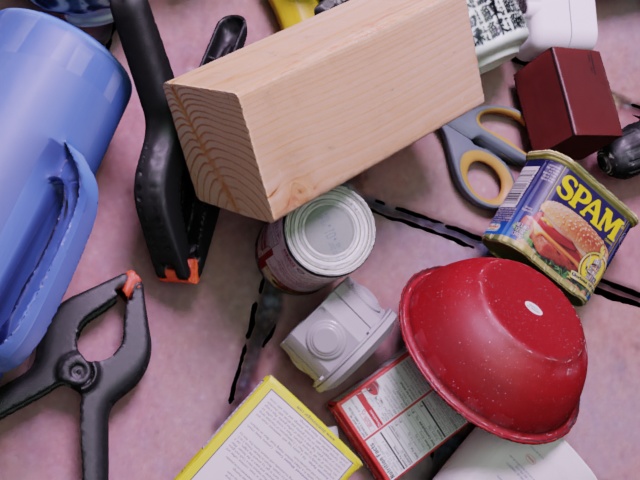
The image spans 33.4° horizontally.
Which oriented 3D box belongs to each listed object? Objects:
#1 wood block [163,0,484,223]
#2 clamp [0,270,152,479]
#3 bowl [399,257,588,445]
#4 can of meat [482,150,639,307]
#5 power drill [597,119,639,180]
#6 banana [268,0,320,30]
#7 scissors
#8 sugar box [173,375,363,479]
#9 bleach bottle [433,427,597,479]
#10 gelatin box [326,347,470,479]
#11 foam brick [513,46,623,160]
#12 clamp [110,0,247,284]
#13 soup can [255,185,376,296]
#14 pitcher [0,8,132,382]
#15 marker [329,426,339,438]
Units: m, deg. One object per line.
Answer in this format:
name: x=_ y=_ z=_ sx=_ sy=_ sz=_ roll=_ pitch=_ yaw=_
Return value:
wood block: x=0.008 y=-0.102 z=0.743 sx=0.205 sy=0.090 sz=0.091 roll=-31 pitch=120 yaw=-31
clamp: x=-0.164 y=0.105 z=0.748 sx=0.120 sy=0.039 sz=0.171 roll=39 pitch=74 yaw=-7
bowl: x=0.139 y=0.066 z=0.778 sx=0.162 sy=0.055 sz=0.162 roll=21 pitch=40 yaw=-19
can of meat: x=0.186 y=-0.007 z=0.838 sx=0.102 sy=0.058 sz=0.084 roll=37 pitch=78 yaw=-20
power drill: x=0.284 y=-0.156 z=0.894 sx=0.184 sy=0.057 sz=0.187 roll=-21 pitch=90 yaw=-20
banana: x=-0.020 y=-0.138 z=0.823 sx=0.069 sy=0.037 sz=0.198 roll=2 pitch=81 yaw=-16
scissors: x=0.089 y=-0.089 z=0.854 sx=0.201 sy=0.016 sz=0.096 roll=18 pitch=78 yaw=-11
sugar box: x=-0.062 y=0.190 z=0.750 sx=0.093 sy=0.048 sz=0.176 roll=43 pitch=83 yaw=1
bleach bottle: x=0.088 y=0.236 z=0.781 sx=0.250 sy=0.068 sz=0.102 roll=-44 pitch=95 yaw=-14
gelatin box: x=0.061 y=0.130 z=0.807 sx=0.089 sy=0.030 sz=0.073 roll=-34 pitch=92 yaw=-17
foam brick: x=0.198 y=-0.108 z=0.855 sx=0.052 sy=0.051 sz=0.078 roll=-1 pitch=71 yaw=-29
clamp: x=-0.094 y=-0.076 z=0.770 sx=0.036 sy=0.164 sz=0.210 roll=4 pitch=101 yaw=24
soup can: x=-0.005 y=0.001 z=0.772 sx=0.068 sy=0.102 sz=0.068 roll=2 pitch=80 yaw=-13
pitcher: x=-0.215 y=-0.027 z=0.706 sx=0.149 sy=0.145 sz=0.242 roll=26 pitch=73 yaw=-6
marker: x=0.013 y=0.199 z=0.789 sx=0.020 sy=0.020 sz=0.121 roll=-7 pitch=83 yaw=-15
